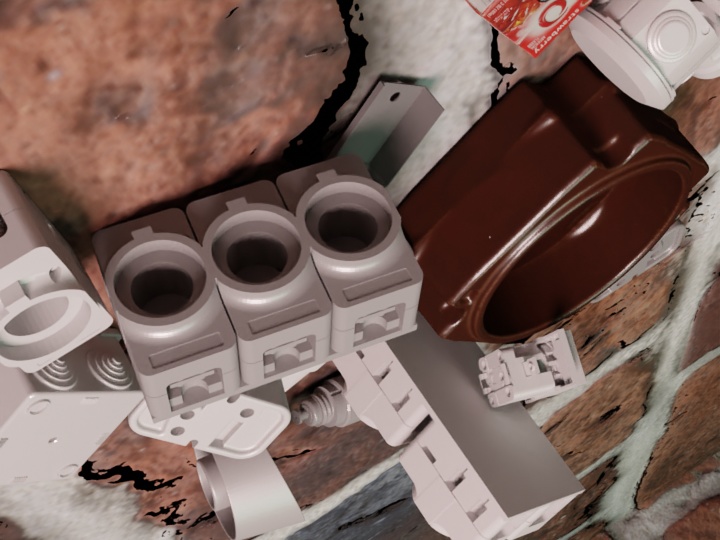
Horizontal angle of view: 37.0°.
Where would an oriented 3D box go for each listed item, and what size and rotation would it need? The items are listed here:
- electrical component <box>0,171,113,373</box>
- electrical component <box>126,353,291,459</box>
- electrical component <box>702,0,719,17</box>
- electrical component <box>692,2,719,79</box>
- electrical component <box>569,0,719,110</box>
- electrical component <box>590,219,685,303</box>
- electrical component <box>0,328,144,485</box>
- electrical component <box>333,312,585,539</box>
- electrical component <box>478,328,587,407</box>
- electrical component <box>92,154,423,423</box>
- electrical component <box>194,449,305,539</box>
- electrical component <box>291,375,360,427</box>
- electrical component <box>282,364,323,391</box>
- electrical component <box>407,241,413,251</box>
[{"bbox_3d":[-0.158,0.006,0.500,0.050,0.055,0.089,-32,155,-7],"label":"electrical component"},{"bbox_3d":[-0.096,0.071,0.665,0.095,0.059,0.053,22,123,-35],"label":"electrical component"},{"bbox_3d":[0.231,-0.187,0.582,0.109,0.108,0.056,-30,152,-12],"label":"electrical component"},{"bbox_3d":[0.228,-0.154,0.719,0.040,0.040,0.046,-44,147,18],"label":"electrical component"},{"bbox_3d":[0.162,-0.136,0.623,0.051,0.080,0.080,-45,154,7],"label":"electrical component"},{"bbox_3d":[0.213,-0.026,0.898,0.095,0.059,0.053,-32,155,-7],"label":"electrical component"},{"bbox_3d":[-0.181,0.077,0.603,0.099,0.048,0.100,-46,153,22],"label":"electrical component"},{"bbox_3d":[0.070,0.118,0.821,0.105,0.186,0.060,-2,139,-49],"label":"electrical component"},{"bbox_3d":[0.127,0.075,0.805,0.064,0.042,0.081,-10,166,-20],"label":"electrical component"},{"bbox_3d":[-0.053,0.005,0.563,0.150,0.089,0.061,-19,150,-14],"label":"electrical component"},{"bbox_3d":[-0.084,0.148,0.791,0.064,0.099,0.099,-18,150,-20],"label":"electrical component"},{"bbox_3d":[-0.020,0.107,0.863,0.078,0.040,0.040,-15,148,-36],"label":"electrical component"},{"bbox_3d":[-0.050,0.060,0.748,0.046,0.040,0.040,-42,155,27],"label":"electrical component"},{"bbox_3d":[0.000,0.000,0.688,0.055,0.055,0.047,-10,149,-42],"label":"electrical component"}]
